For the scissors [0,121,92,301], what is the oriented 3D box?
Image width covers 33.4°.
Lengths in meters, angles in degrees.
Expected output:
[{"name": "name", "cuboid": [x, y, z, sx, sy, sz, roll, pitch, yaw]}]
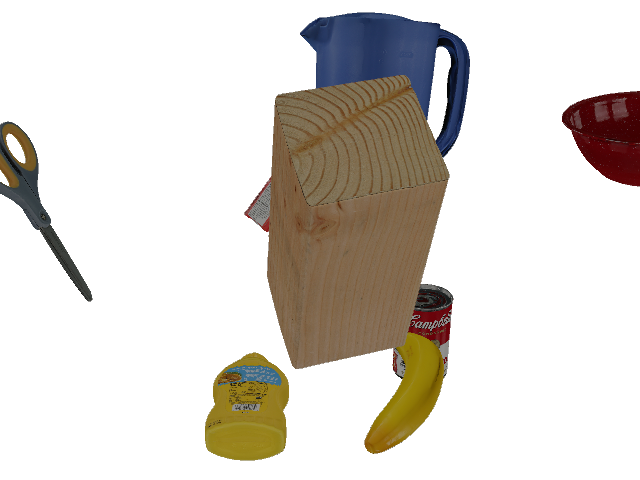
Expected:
[{"name": "scissors", "cuboid": [-0.280, -0.038, 1.073, 0.016, 0.201, 0.096, -24, 28, 25]}]

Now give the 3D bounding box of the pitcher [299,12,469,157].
[{"name": "pitcher", "cuboid": [0.065, -0.122, 1.157, 0.149, 0.243, 0.144, 9, 12, 28]}]

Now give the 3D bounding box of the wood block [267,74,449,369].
[{"name": "wood block", "cuboid": [0.017, -0.005, 0.732, 0.090, 0.090, 0.206, -11, -33, -11]}]

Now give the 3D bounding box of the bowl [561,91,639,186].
[{"name": "bowl", "cuboid": [0.303, -0.090, 0.974, 0.162, 0.055, 0.162, -4, 23, 2]}]

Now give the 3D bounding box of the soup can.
[{"name": "soup can", "cuboid": [0.122, 0.112, 1.283, 0.068, 0.102, 0.068, 1, 23, -1]}]

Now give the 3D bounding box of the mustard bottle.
[{"name": "mustard bottle", "cuboid": [-0.088, 0.196, 1.335, 0.096, 0.058, 0.191, -2, 25, 1]}]

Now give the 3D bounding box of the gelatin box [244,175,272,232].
[{"name": "gelatin box", "cuboid": [-0.025, -0.058, 0.962, 0.073, 0.030, 0.089, -51, 1, 37]}]

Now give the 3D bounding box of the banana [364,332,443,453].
[{"name": "banana", "cuboid": [0.084, 0.138, 1.017, 0.070, 0.037, 0.197, -23, 19, 17]}]
